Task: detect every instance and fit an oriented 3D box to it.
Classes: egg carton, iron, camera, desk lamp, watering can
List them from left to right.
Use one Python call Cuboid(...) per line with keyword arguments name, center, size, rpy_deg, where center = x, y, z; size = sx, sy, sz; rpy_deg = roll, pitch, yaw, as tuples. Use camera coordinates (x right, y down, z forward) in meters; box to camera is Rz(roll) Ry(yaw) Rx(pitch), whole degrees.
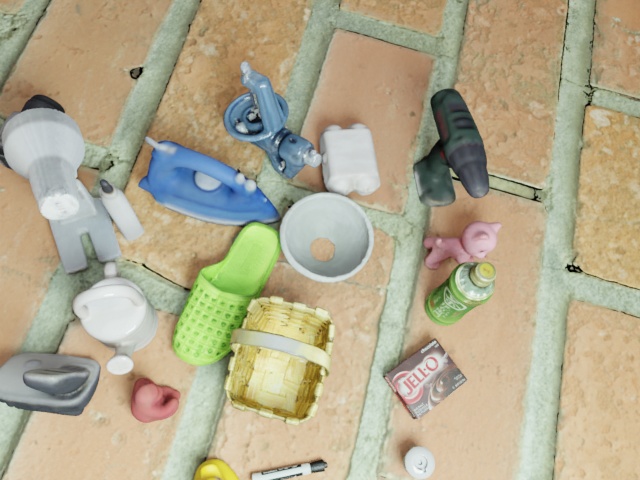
Cuboid(name="camera", center=(-0.503, -0.191, 1.028), size=(0.143, 0.101, 0.137), rpy_deg=(17, 68, 0))
Cuboid(name="desk lamp", center=(-0.417, -0.079, 0.935), size=(0.118, 0.213, 0.203), rpy_deg=(-21, 73, -13))
Cuboid(name="watering can", center=(-0.312, 0.116, 0.883), size=(0.101, 0.194, 0.172), rpy_deg=(-32, 76, -16))
Cuboid(name="iron", center=(-0.189, -0.107, 1.010), size=(0.258, 0.141, 0.119), rpy_deg=(19, 68, 1))
Cuboid(name="egg carton", center=(0.054, -0.153, 1.094), size=(0.107, 0.069, 0.150), rpy_deg=(-6, 70, -9))

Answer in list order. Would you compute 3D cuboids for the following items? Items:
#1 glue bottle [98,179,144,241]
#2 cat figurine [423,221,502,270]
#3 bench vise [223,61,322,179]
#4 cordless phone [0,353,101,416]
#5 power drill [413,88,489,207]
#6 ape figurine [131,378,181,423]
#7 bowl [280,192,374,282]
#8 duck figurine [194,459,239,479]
Cuboid(name="glue bottle", center=(-0.341, -0.060, 0.958), size=(0.037, 0.173, 0.078), rpy_deg=(-35, 76, -17))
Cuboid(name="cat figurine", center=(0.261, 0.004, 1.032), size=(0.128, 0.118, 0.067), rpy_deg=(-4, 70, -8))
Cuboid(name="bench vise", center=(-0.080, -0.220, 1.023), size=(0.207, 0.220, 0.121), rpy_deg=(20, 68, 2))
Cuboid(name="cordless phone", center=(-0.417, 0.203, 0.843), size=(0.147, 0.185, 0.094), rpy_deg=(4, 69, -4))
Cuboid(name="power drill", center=(0.236, -0.144, 1.036), size=(0.075, 0.208, 0.229), rpy_deg=(-6, 70, -8))
Cuboid(name="ape figurine", center=(-0.263, 0.247, 0.894), size=(0.076, 0.092, 0.077), rpy_deg=(-34, 76, -17))
Cuboid(name="bowl", center=(0.009, 0.004, 1.026), size=(0.167, 0.075, 0.167), rpy_deg=(2, 69, -6))
Cuboid(name="duck figurine", center=(-0.156, 0.383, 0.858), size=(0.077, 0.086, 0.104), rpy_deg=(-14, 71, -11))
